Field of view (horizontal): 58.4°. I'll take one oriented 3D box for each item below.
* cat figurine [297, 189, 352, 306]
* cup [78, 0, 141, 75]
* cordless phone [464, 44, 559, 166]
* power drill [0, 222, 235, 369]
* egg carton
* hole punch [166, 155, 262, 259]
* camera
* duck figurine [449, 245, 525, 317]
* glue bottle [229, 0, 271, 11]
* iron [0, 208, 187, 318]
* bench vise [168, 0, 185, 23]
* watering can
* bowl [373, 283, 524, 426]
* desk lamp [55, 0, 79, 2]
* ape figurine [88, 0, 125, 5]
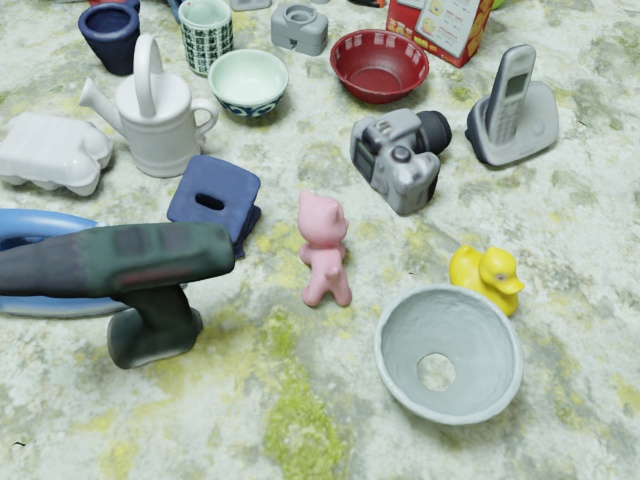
[{"bbox_3d":[0.007,0.003,0.708,0.067,0.118,0.127,-5,57,-7],"label":"cat figurine"},{"bbox_3d":[-0.320,-0.323,0.916,0.091,0.095,0.118,22,58,11],"label":"cup"},{"bbox_3d":[0.295,-0.205,0.827,0.148,0.185,0.094,-24,61,-18],"label":"cordless phone"},{"bbox_3d":[-0.201,0.057,0.603,0.230,0.208,0.075,-15,58,-14],"label":"power drill"},{"bbox_3d":[-0.369,-0.119,0.792,0.150,0.069,0.107,8,56,2],"label":"egg carton"},{"bbox_3d":[-0.135,-0.043,0.745,0.108,0.091,0.101,20,57,10],"label":"hole punch"},{"bbox_3d":[0.131,-0.132,0.818,0.137,0.101,0.143,-26,62,-20],"label":"camera"},{"bbox_3d":[0.212,0.040,0.717,0.078,0.086,0.104,-28,62,-21],"label":"duck figurine"},{"bbox_3d":[-0.125,-0.484,0.991,0.078,0.173,0.037,-11,58,-11],"label":"glue bottle"},{"bbox_3d":[-0.294,0.010,0.668,0.258,0.141,0.118,2,56,-2],"label":"iron"},{"bbox_3d":[-0.249,-0.491,0.958,0.207,0.220,0.121,21,57,10],"label":"bench vise"},{"bbox_3d":[-0.229,-0.181,0.769,0.173,0.194,0.100,-16,59,-14],"label":"watering can"},{"bbox_3d":[0.139,0.138,0.654,0.167,0.075,0.167,2,56,-3],"label":"bowl"},{"bbox_3d":[-0.451,-0.514,0.964,0.118,0.213,0.203,-7,57,-8],"label":"desk lamp"},{"bbox_3d":[-0.369,-0.439,0.993,0.078,0.092,0.076,-16,59,-14],"label":"ape figurine"}]
